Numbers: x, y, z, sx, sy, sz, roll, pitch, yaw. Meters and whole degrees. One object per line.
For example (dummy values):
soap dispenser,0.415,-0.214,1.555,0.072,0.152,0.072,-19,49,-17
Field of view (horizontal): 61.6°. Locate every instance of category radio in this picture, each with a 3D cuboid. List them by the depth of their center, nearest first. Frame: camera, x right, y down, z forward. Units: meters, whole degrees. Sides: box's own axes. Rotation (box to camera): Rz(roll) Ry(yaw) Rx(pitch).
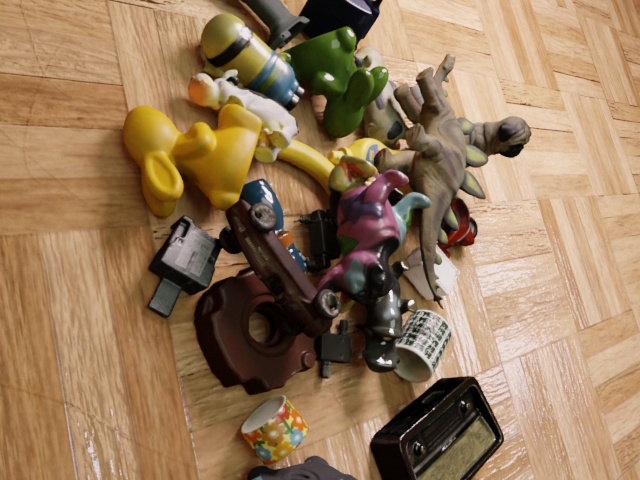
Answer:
radio,0.191,0.321,0.862,0.229,0.073,0.131,-23,89,-42

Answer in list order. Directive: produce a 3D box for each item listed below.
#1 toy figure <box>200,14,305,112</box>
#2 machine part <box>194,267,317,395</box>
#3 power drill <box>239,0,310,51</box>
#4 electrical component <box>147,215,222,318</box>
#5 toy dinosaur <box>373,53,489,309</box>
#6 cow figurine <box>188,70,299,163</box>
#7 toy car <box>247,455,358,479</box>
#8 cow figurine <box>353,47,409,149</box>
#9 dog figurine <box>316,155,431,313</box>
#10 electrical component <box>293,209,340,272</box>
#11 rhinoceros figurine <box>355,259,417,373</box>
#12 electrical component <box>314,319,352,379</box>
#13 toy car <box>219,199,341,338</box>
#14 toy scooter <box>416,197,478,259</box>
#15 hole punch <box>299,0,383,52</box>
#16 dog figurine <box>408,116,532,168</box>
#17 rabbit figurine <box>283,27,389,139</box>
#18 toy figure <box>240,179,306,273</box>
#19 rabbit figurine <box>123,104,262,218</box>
toy figure,-0.101,-0.273,0.833,0.180,0.089,0.082,34,48,-22
machine part,-0.080,0.118,0.732,0.179,0.056,0.179,14,66,-33
power drill,-0.128,-0.393,0.870,0.207,0.086,0.232,45,49,-7
electrical component,-0.178,0.037,0.689,0.074,0.048,0.119,38,53,-22
toy dinosaur,0.200,-0.125,0.921,0.198,0.105,0.471,28,65,-28
cow figurine,-0.109,-0.197,0.798,0.167,0.068,0.098,37,41,-8
toy car,-0.025,0.342,0.675,0.161,0.109,0.103,9,91,-48
cow figurine,0.101,-0.266,0.999,0.127,0.085,0.195,-4,79,-45
dog figurine,0.053,-0.004,0.802,0.219,0.192,0.108,-58,139,-7
electrical component,-0.001,-0.001,0.847,0.078,0.045,0.102,9,69,-59
rhinoceros figurine,0.095,0.111,0.845,0.073,0.112,0.190,15,52,-16
electrical component,0.021,0.164,0.817,0.063,0.021,0.094,17,63,-34
toy car,-0.056,0.041,0.685,0.202,0.089,0.053,54,46,-7
toy scooter,0.235,-0.039,1.028,0.183,0.075,0.135,50,50,-19
hole punch,0.030,-0.400,0.961,0.116,0.142,0.092,49,47,4
dog figurine,0.292,-0.198,1.053,0.172,0.191,0.121,-5,77,-38
rabbit figurine,0.037,-0.263,0.918,0.121,0.159,0.170,-38,114,-50
toy figure,-0.068,-0.014,0.786,0.064,0.058,0.154,-25,91,-48
rabbit figurine,-0.181,-0.108,0.715,0.173,0.122,0.162,24,69,-14
